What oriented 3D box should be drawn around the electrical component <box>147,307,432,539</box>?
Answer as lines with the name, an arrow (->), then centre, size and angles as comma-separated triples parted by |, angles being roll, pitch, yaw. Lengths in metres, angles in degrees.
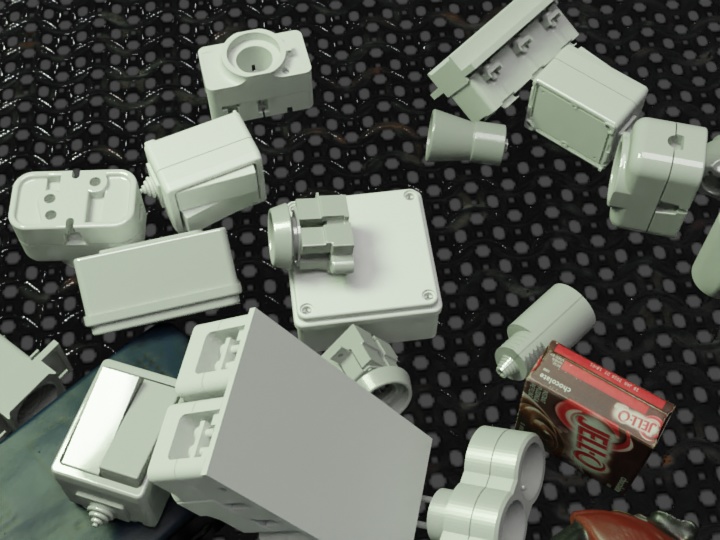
electrical component -> -0.040, 0.119, 0.681 | 0.060, 0.186, 0.105 | -13, 51, 38

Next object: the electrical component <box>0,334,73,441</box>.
electrical component -> -0.253, 0.083, 0.780 | 0.064, 0.042, 0.081 | 33, 64, 20

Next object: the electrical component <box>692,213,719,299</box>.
electrical component -> 0.301, -0.021, 0.821 | 0.079, 0.077, 0.043 | -20, 61, -12

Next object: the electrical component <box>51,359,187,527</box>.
electrical component -> -0.146, 0.111, 0.666 | 0.062, 0.061, 0.096 | 15, 60, 9

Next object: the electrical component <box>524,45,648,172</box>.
electrical component -> 0.195, -0.135, 0.898 | 0.096, 0.061, 0.061 | 34, 65, 19

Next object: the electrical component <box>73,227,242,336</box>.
electrical component -> -0.145, 0.005, 0.783 | 0.109, 0.109, 0.056 | -13, 93, -7

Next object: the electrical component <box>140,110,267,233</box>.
electrical component -> -0.127, -0.073, 0.861 | 0.096, 0.061, 0.061 | -22, 62, -13

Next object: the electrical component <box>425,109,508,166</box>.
electrical component -> 0.090, -0.107, 0.895 | 0.065, 0.044, 0.044 | 8, 59, -1

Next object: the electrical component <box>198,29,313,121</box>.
electrical component -> -0.089, -0.167, 0.922 | 0.089, 0.055, 0.050 | -12, 60, -7

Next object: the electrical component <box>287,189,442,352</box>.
electrical component -> 0.000, 0.000, 0.821 | 0.109, 0.056, 0.108 | -6, 59, -4

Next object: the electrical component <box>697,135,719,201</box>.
electrical component -> 0.302, -0.091, 0.883 | 0.043, 0.043, 0.062 | 26, 61, 15

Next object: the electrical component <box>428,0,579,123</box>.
electrical component -> 0.126, -0.185, 0.923 | 0.121, 0.079, 0.063 | -43, 97, -22

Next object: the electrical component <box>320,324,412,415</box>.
electrical component -> 0.007, 0.076, 0.767 | 0.048, 0.066, 0.055 | -46, 44, 13

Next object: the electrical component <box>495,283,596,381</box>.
electrical component -> 0.132, 0.051, 0.797 | 0.081, 0.043, 0.043 | -39, 66, -21

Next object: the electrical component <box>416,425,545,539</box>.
electrical component -> 0.069, 0.168, 0.723 | 0.074, 0.052, 0.138 | 4, 55, 32

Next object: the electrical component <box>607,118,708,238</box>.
electrical component -> 0.229, -0.072, 0.841 | 0.059, 0.095, 0.053 | 11, 60, 7

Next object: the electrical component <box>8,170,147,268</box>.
electrical component -> -0.218, -0.039, 0.843 | 0.095, 0.059, 0.053 | -2, 59, -1

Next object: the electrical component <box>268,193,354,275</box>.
electrical component -> -0.037, -0.025, 0.775 | 0.055, 0.048, 0.066 | -3, 59, -11
